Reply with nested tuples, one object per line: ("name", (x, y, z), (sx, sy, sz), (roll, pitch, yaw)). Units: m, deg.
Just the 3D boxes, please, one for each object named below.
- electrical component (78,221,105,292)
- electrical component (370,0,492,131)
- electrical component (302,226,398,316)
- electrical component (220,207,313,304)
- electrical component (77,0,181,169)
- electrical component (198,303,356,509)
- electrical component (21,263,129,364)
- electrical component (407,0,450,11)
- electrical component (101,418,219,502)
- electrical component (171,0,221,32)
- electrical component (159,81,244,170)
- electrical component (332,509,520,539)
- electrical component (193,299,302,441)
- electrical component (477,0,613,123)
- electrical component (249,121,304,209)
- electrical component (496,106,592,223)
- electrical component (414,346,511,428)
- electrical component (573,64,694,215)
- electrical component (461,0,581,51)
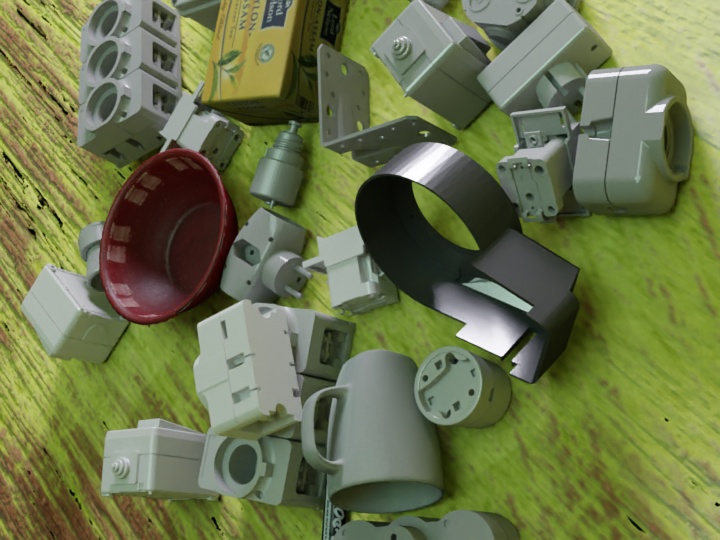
("electrical component", (-0.246, -0.013, 1.035), (0.045, 0.045, 0.055), (-35, 58, 25))
("electrical component", (0.059, -0.159, 0.811), (0.061, 0.096, 0.061), (-45, 55, 19))
("electrical component", (0.000, 0.000, 0.845), (0.081, 0.042, 0.063), (-20, 67, 32))
("electrical component", (-0.070, -0.002, 0.898), (0.079, 0.043, 0.077), (32, 97, 38))
("electrical component", (-0.229, -0.190, 1.054), (0.089, 0.062, 0.150), (-23, 58, 31))
("electrical component", (-0.069, 0.106, 0.854), (0.089, 0.062, 0.150), (3, 79, 38))
("electrical component", (-0.279, 0.042, 1.034), (0.096, 0.062, 0.061), (42, 103, 37))
("electrical component", (0.061, -0.245, 0.870), (0.043, 0.043, 0.062), (22, 89, 39))
("electrical component", (-0.168, 0.158, 0.893), (0.062, 0.096, 0.061), (-11, 70, 35))
("electrical component", (-0.131, -0.293, 1.021), (0.078, 0.057, 0.113), (-8, 72, 36))
("electrical component", (-0.144, -0.127, 0.993), (0.064, 0.042, 0.081), (38, 101, 37))
("electrical component", (0.034, 0.195, 0.741), (0.138, 0.074, 0.052), (-15, 68, 34))
("electrical component", (-0.085, 0.076, 0.800), (0.056, 0.050, 0.089), (-26, 62, 29))
("electrical component", (0.142, -0.135, 0.772), (0.083, 0.047, 0.075), (-43, 55, 20))
("electrical component", (-0.067, -0.089, 0.923), (0.040, 0.040, 0.078), (14, 86, 39))
("electrical component", (0.128, -0.068, 0.745), (0.042, 0.064, 0.081), (-2, 117, 37))
("electrical component", (0.074, 0.085, 0.760), (0.055, 0.047, 0.055), (-12, 70, 35))
("electrical component", (0.185, -0.086, 0.721), (0.059, 0.054, 0.095), (2, 78, 38))
("electrical component", (0.120, -0.206, 0.807), (0.080, 0.051, 0.080), (-12, 70, 35))
